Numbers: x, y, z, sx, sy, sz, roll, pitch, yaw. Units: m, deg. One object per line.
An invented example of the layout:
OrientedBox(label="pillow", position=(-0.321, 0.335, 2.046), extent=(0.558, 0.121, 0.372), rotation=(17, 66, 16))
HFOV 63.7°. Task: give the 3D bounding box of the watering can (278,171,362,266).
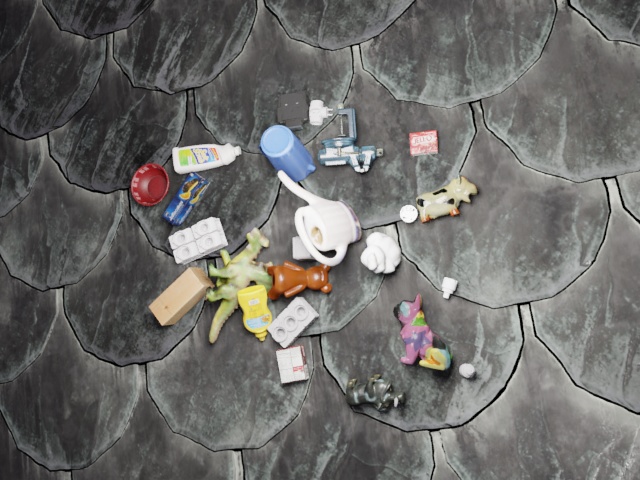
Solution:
OrientedBox(label="watering can", position=(0.005, -0.084, 1.666), extent=(0.102, 0.226, 0.351), rotation=(-38, 71, 48))

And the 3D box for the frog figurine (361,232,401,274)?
OrientedBox(label="frog figurine", position=(0.190, 0.040, 1.624), extent=(0.122, 0.158, 0.139), rotation=(-17, 79, 12))

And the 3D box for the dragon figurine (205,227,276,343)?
OrientedBox(label="dragon figurine", position=(-0.255, 0.159, 1.770), extent=(0.243, 0.122, 0.409), rotation=(4, 92, 8))
